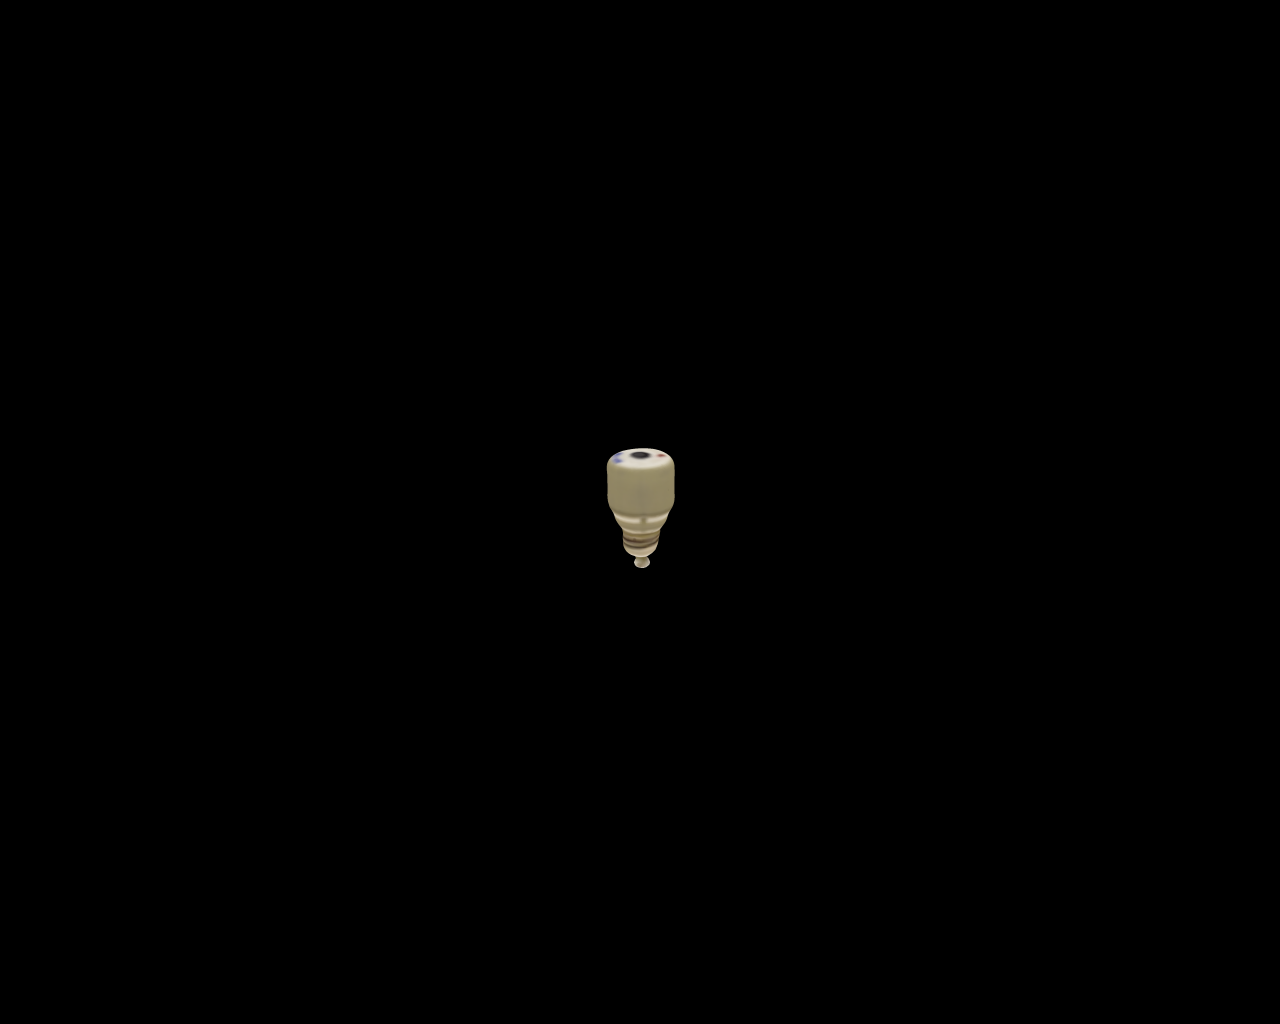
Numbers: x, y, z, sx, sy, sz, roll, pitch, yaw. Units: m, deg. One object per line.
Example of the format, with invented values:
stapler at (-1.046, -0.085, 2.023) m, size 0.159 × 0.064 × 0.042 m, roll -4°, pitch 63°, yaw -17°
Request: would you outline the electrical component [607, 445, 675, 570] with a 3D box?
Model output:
electrical component at (0.001, -0.003, 0.650) m, size 0.040 × 0.078 × 0.040 m, roll 0°, pitch 22°, yaw 0°
